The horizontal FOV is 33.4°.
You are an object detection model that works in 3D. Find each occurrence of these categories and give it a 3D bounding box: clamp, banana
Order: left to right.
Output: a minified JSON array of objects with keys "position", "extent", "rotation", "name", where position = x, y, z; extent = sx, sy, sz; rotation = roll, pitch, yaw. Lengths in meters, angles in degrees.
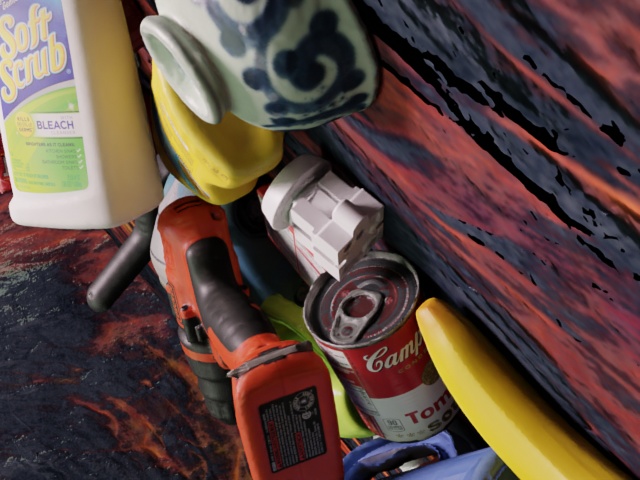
[{"position":[-0.129,-0.012,0.863],"extent":[0.039,0.120,0.172],"rotation":[36,131,31],"name":"clamp"},{"position":[0.119,0.102,0.527],"extent":[0.198,0.037,0.069],"rotation":[41,148,38],"name":"banana"}]

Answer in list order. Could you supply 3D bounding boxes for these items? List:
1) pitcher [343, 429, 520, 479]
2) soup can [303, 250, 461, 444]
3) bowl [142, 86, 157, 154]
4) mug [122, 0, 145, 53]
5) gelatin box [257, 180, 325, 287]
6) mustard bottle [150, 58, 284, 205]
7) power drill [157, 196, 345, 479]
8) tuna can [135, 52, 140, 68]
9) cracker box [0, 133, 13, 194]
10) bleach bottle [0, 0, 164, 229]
[{"position":[0.056,0.193,0.647],"extent":[0.243,0.144,0.149],"rotation":[-36,73,48],"name":"pitcher"},{"position":[0.040,0.064,0.620],"extent":[0.069,0.068,0.102],"rotation":[39,163,46],"name":"soup can"},{"position":[-0.156,-0.085,0.938],"extent":[0.162,0.055,0.162],"rotation":[49,168,14],"name":"bowl"},{"position":[-0.173,-0.152,0.741],"extent":[0.093,0.081,0.117],"rotation":[53,168,-4],"name":"mug"},{"position":[-0.005,0.001,0.691],"extent":[0.073,0.030,0.089],"rotation":[49,168,17],"name":"gelatin box"},{"position":[-0.069,-0.070,0.649],"extent":[0.096,0.058,0.192],"rotation":[61,168,-1],"name":"mustard bottle"},{"position":[-0.048,0.084,0.678],"extent":[0.188,0.057,0.184],"rotation":[47,154,53],"name":"power drill"},{"position":[-0.184,-0.165,0.858],"extent":[0.086,0.033,0.086],"rotation":[49,168,14],"name":"tuna can"},{"position":[-0.274,-0.157,0.939],"extent":[0.164,0.072,0.214],"rotation":[-159,59,-68],"name":"cracker box"},{"position":[-0.166,-0.134,0.647],"extent":[0.103,0.068,0.251],"rotation":[3,113,31],"name":"bleach bottle"}]
